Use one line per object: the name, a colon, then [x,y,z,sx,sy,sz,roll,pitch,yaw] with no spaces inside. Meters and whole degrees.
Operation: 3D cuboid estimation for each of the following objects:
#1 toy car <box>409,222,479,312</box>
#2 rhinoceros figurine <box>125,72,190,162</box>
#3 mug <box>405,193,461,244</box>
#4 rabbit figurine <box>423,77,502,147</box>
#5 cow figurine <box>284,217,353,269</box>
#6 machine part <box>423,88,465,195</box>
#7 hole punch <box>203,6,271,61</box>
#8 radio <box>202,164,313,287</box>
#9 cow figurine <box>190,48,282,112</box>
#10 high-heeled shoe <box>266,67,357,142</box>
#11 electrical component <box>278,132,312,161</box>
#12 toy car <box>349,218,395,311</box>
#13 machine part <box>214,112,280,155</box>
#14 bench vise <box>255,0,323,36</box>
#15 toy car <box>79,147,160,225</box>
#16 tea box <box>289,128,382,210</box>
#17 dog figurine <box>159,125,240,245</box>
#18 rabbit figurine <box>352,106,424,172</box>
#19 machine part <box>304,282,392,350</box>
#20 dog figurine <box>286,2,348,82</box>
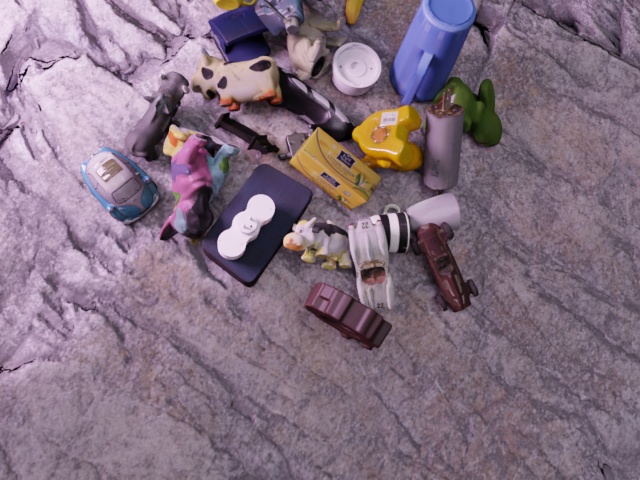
toy car: [0.258,0.059,1.111,0.089,0.053,0.202,-25,99,2]
rhinoceros figurine: [-0.329,-0.249,1.077,0.073,0.112,0.190,29,82,0]
mug: [0.240,-0.040,1.150,0.107,0.081,0.109,-9,87,-1]
rabbit figurine: [0.339,-0.279,1.215,0.170,0.121,0.159,25,68,-22]
cow figurine: [-0.001,-0.004,1.064,0.167,0.068,0.098,27,62,-46]
machine part: [0.257,-0.194,1.123,0.079,0.242,0.079,-2,35,2]
hole punch: [-0.173,-0.452,1.162,0.142,0.092,0.116,-27,80,-11]
radio: [-0.127,-0.033,1.084,0.131,0.073,0.229,34,73,-1]
cow figurine: [-0.179,-0.335,1.115,0.195,0.085,0.127,-4,86,15]
high-heeled shoe: [-0.024,-0.306,1.173,0.145,0.086,0.249,-13,59,-45]
electrical component: [-0.048,-0.201,1.159,0.094,0.021,0.063,-15,81,-12]
toy car: [0.105,0.052,1.075,0.074,0.056,0.201,-8,111,8]
machine part: [-0.155,-0.220,1.125,0.139,0.084,0.039,33,116,8]
bench vise: [-0.016,-0.516,1.066,0.241,0.128,0.224,-19,46,23]
toy car: [-0.393,-0.117,1.041,0.109,0.103,0.161,-42,89,-16]
tea box: [0.031,-0.143,1.109,0.169,0.098,0.068,38,74,-9]
dog figurine: [-0.258,-0.102,1.060,0.108,0.192,0.219,12,102,-44]
rabbit figurine: [0.152,-0.187,1.135,0.162,0.173,0.122,-8,74,34]
machine part: [0.050,0.146,1.026,0.179,0.179,0.056,33,77,-2]
dog figurine: [-0.056,-0.455,1.187,0.191,0.121,0.172,33,71,13]
